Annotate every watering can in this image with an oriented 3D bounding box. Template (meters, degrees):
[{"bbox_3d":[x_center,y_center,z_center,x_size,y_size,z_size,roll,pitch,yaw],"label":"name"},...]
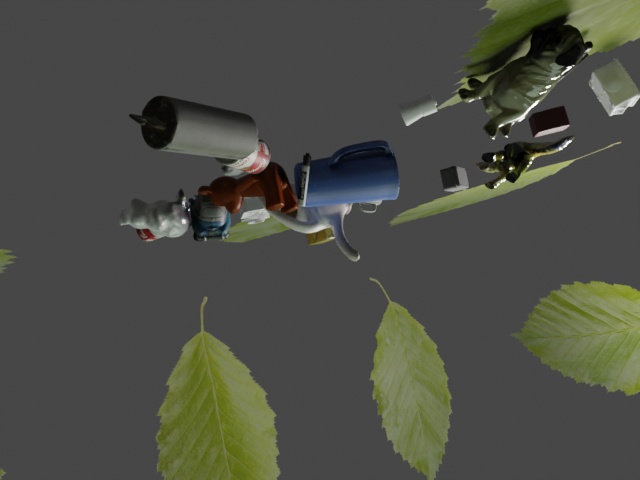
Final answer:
[{"bbox_3d":[0.004,-0.067,1.336,0.227,0.351,0.102,-30,144,-46],"label":"watering can"}]

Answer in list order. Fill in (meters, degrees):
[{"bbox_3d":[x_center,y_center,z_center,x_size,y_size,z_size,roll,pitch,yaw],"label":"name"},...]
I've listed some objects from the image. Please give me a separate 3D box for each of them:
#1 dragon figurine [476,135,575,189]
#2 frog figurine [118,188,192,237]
[{"bbox_3d":[0.652,-0.275,1.624,0.246,0.122,0.406,-30,-172,-37],"label":"dragon figurine"},{"bbox_3d":[-0.395,-0.051,1.236,0.160,0.121,0.138,-22,-163,-18],"label":"frog figurine"}]
